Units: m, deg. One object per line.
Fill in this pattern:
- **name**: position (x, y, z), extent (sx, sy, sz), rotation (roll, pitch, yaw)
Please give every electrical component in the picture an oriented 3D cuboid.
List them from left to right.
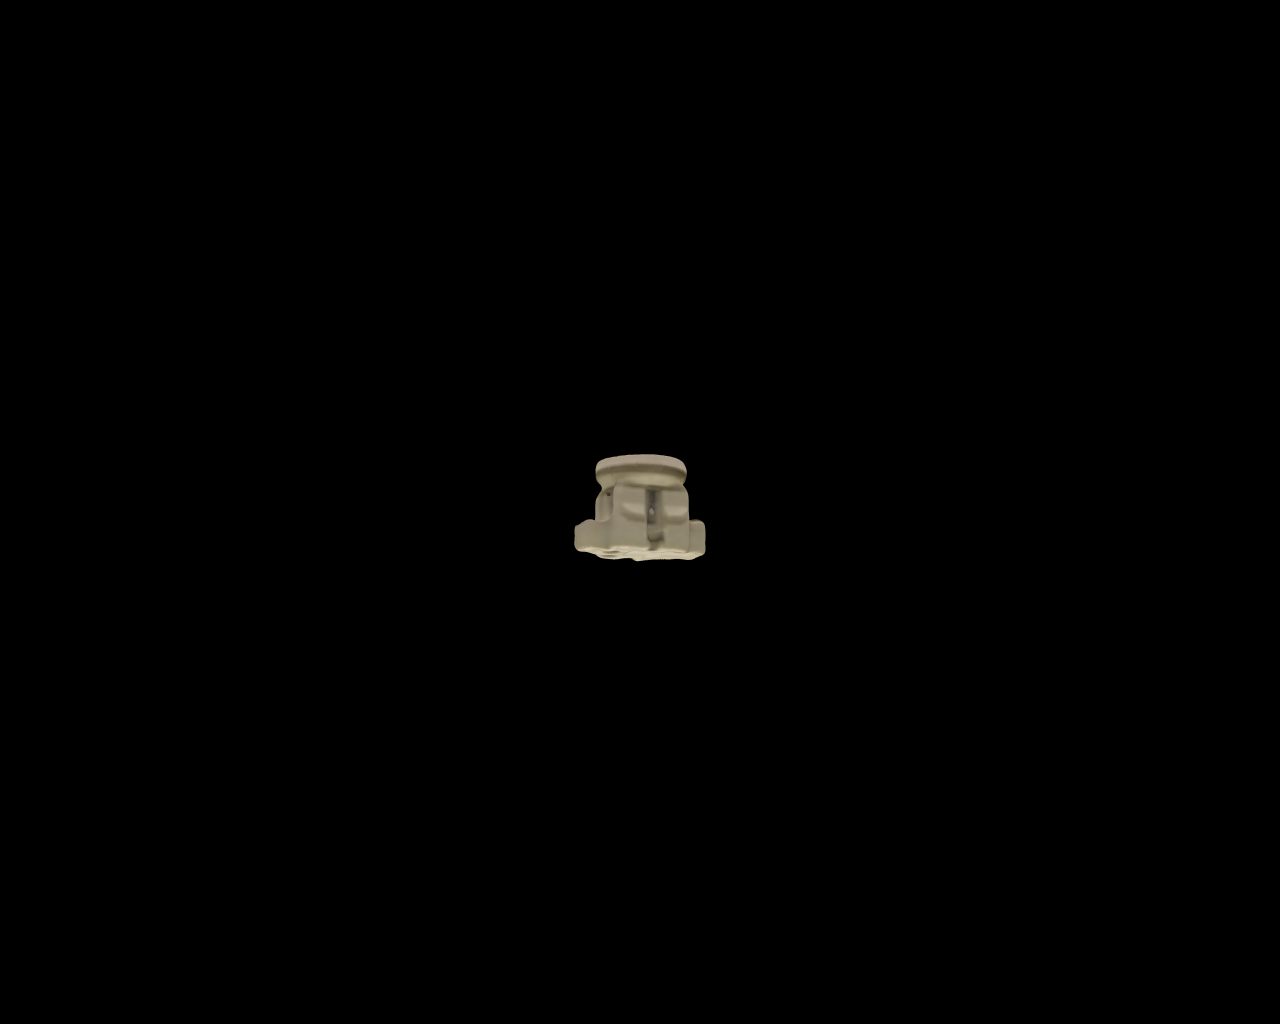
- **electrical component**: position (0.001, -0.003, 0.650), extent (0.078, 0.057, 0.058), rotation (4, -11, -20)
